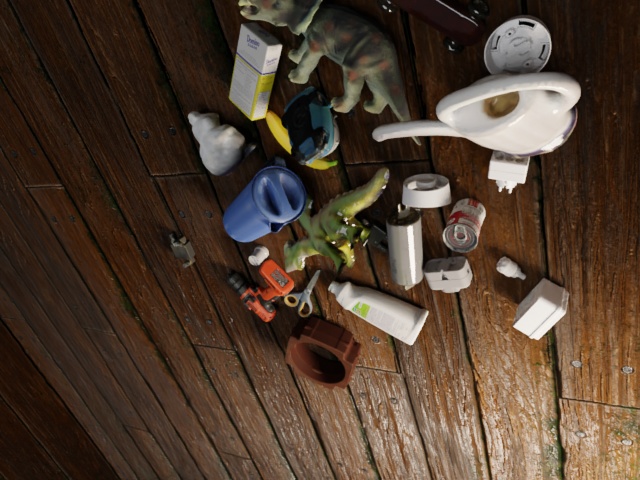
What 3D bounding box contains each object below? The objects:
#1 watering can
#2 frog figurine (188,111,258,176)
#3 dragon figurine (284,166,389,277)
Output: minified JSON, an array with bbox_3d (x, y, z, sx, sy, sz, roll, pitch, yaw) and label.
[{"bbox_3d":[0.275,-0.203,0.875,0.346,0.223,0.105,-8,76,50],"label":"watering can"},{"bbox_3d":[-0.246,-0.231,1.194,0.158,0.125,0.136,41,154,-20],"label":"frog figurine"},{"bbox_3d":[0.004,-0.060,1.184,0.245,0.124,0.401,37,129,20],"label":"dragon figurine"}]
